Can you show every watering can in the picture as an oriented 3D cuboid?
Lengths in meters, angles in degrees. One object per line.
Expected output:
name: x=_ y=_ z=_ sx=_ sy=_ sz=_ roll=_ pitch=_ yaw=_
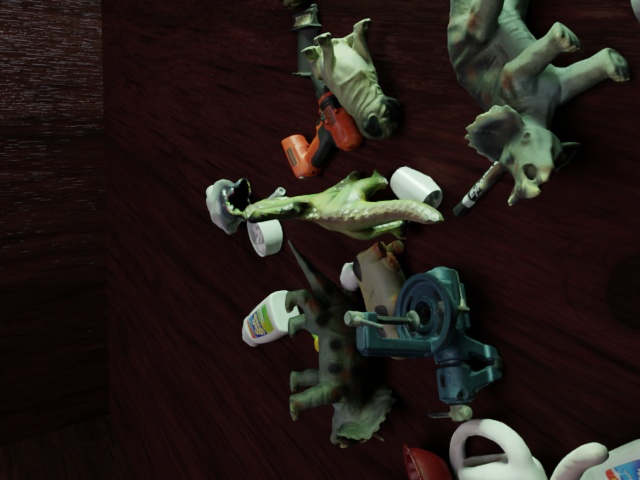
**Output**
watering can: x=0.265 y=0.346 z=0.654 sx=0.342 sy=0.104 sz=0.227 roll=126 pitch=130 yaw=-68

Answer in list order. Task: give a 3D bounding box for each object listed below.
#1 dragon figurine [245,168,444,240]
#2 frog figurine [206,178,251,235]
dragon figurine: x=0.003 y=-0.042 z=0.835 sx=0.411 sy=0.243 sz=0.121 roll=-161 pitch=62 yaw=-75
frog figurine: x=-0.253 y=-0.080 z=1.336 sx=0.158 sy=0.124 sz=0.137 roll=-20 pitch=99 yaw=43
